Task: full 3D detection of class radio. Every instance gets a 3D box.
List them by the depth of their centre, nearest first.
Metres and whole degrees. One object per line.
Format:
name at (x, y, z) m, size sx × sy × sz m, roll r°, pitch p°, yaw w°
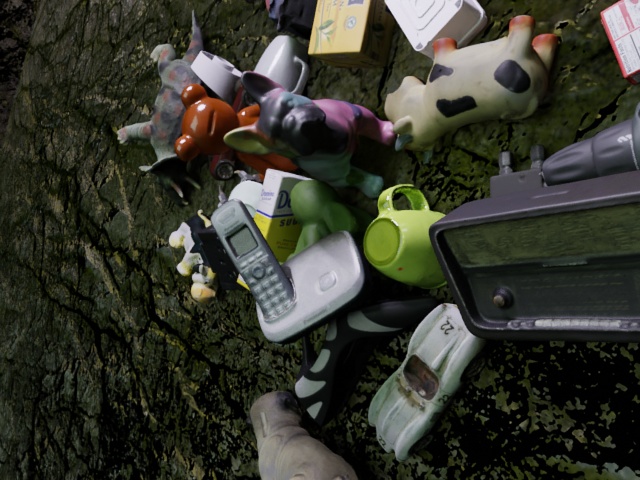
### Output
radio at (0.223, 0.019, 0.474) m, size 0.230 × 0.073 × 0.131 m, roll -8°, pitch 107°, yaw 47°

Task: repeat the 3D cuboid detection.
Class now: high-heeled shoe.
high-heeled shoe at (0.056, 0.157, 0.676) m, size 0.249 × 0.086 × 0.145 m, roll -22°, pitch 80°, yaw 42°

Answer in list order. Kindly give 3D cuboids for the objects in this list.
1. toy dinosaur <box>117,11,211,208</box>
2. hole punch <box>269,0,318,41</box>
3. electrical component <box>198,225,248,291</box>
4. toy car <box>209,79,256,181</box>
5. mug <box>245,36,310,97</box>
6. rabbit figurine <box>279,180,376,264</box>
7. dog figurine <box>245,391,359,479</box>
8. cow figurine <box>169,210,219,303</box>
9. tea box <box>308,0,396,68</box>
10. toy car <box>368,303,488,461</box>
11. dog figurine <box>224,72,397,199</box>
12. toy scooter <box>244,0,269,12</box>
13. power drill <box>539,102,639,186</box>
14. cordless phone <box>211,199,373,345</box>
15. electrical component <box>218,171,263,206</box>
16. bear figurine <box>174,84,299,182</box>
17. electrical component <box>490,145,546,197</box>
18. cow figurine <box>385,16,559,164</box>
toy dinosaur at (-0.279, -0.270, 1.075) m, size 0.192 × 0.131 × 0.404 m, roll 21°, pitch 96°, yaw 35°
hole punch at (-0.022, -0.367, 0.806) m, size 0.092 × 0.115 × 0.142 m, roll 31°, pitch 107°, yaw 54°
electrical component at (-0.139, 0.024, 0.880) m, size 0.134 × 0.058 × 0.114 m, roll -4°, pitch 112°, yaw 47°
toy car at (-0.147, -0.198, 0.958) m, size 0.202 × 0.053 × 0.089 m, roll -64°, pitch 25°, yaw 17°
mug at (-0.057, -0.266, 0.851) m, size 0.110 × 0.080 × 0.107 m, roll 20°, pitch 90°, yaw 52°
rabbit figurine at (-0.001, -0.002, 0.721) m, size 0.159 × 0.121 × 0.170 m, roll -8°, pitch 81°, yaw 40°
dog figurine at (-0.028, 0.274, 0.712) m, size 0.172 × 0.121 × 0.191 m, roll -42°, pitch 54°, yaw 34°
cow figurine at (-0.213, 0.030, 0.992) m, size 0.098 × 0.068 × 0.167 m, roll -44°, pitch 55°, yaw 27°
tea box at (0.053, -0.330, 0.741) m, size 0.098 × 0.068 × 0.169 m, roll 13°, pitch 93°, yaw 41°
toy car at (0.118, 0.164, 0.614) m, size 0.074 × 0.056 × 0.201 m, roll 46°, pitch 117°, yaw 41°
dog figurine at (-0.020, -0.136, 0.675) m, size 0.192 × 0.219 × 0.108 m, roll 34°, pitch 107°, yaw 54°
toy scooter at (-0.084, -0.467, 0.915) m, size 0.135 × 0.075 × 0.183 m, roll 11°, pitch 98°, yaw 49°
power drill at (0.282, -0.144, 0.427) m, size 0.232 × 0.086 × 0.207 m, roll 0°, pitch 102°, yaw 43°
cordless phone at (-0.035, 0.015, 0.631) m, size 0.146 × 0.089 × 0.184 m, roll -33°, pitch 88°, yaw 18°
electrical component at (-0.139, -0.074, 0.937) m, size 0.102 × 0.045 × 0.078 m, roll -33°, pitch 60°, yaw 40°
bear figurine at (-0.121, -0.151, 0.799) m, size 0.132 × 0.196 × 0.120 m, roll 179°, pitch 94°, yaw -66°
electrical component at (0.213, -0.050, 0.566) m, size 0.063 × 0.021 × 0.094 m, roll -5°, pitch 80°, yaw 47°
cow figurine at (0.156, -0.158, 0.603) m, size 0.195 × 0.085 × 0.127 m, roll 2°, pitch 80°, yaw 47°
